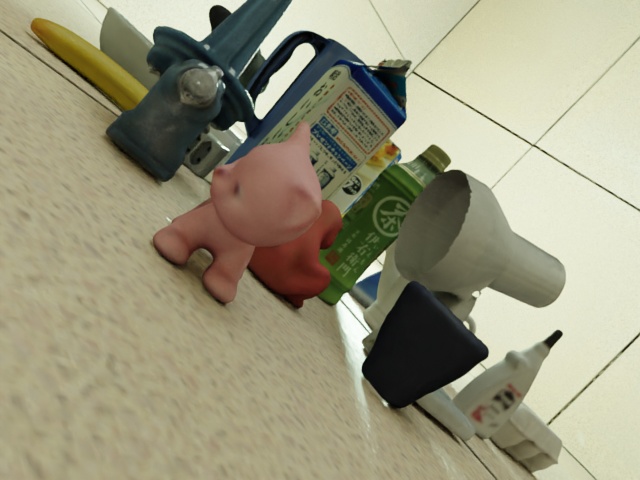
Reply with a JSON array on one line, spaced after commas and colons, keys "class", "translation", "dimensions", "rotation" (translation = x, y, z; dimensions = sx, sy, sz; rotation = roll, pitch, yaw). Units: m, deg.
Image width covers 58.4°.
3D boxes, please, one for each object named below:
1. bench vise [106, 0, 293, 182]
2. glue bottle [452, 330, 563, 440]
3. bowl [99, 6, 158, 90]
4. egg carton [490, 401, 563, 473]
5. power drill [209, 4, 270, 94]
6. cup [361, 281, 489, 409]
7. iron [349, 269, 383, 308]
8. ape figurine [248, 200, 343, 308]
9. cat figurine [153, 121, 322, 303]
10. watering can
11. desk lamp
[{"class": "bench vise", "translation": [-0.087, -0.156, 0.531], "dimensions": [0.122, 0.219, 0.206], "rotation": [41, 5, -38]}, {"class": "glue bottle", "translation": [0.249, 0.178, 0.741], "dimensions": [0.078, 0.173, 0.037], "rotation": [41, 5, -32]}, {"class": "bowl", "translation": [-0.259, -0.250, 0.832], "dimensions": [0.167, 0.074, 0.167], "rotation": [44, 4, -4]}, {"class": "egg carton", "translation": [0.294, 0.281, 0.860], "dimensions": [0.151, 0.069, 0.107], "rotation": [41, 5, -33]}, {"class": "power drill", "translation": [-0.192, -0.297, 1.005], "dimensions": [0.229, 0.208, 0.076], "rotation": [46, 5, 33]}, {"class": "cup", "translation": [0.088, 0.101, 0.510], "dimensions": [0.091, 0.095, 0.118], "rotation": [46, 5, 28]}, {"class": "iron", "translation": [0.165, 0.094, 0.997], "dimensions": [0.259, 0.141, 0.118], "rotation": [40, 6, -43]}, {"class": "ape figurine", "translation": [-0.015, 0.004, 0.508], "dimensions": [0.076, 0.092, 0.077], "rotation": [40, 5, -40]}, {"class": "cat figurine", "translation": [-0.041, -0.024, 0.370], "dimensions": [0.067, 0.117, 0.127], "rotation": [43, 4, -12]}, {"class": "watering can", "translation": [0.156, 0.067, 0.811], "dimensions": [0.173, 0.194, 0.101], "rotation": [43, 4, -15]}, {"class": "desk lamp", "translation": [0.142, 0.062, 0.601], "dimensions": [0.204, 0.213, 0.117], "rotation": [42, 4, -21]}]
